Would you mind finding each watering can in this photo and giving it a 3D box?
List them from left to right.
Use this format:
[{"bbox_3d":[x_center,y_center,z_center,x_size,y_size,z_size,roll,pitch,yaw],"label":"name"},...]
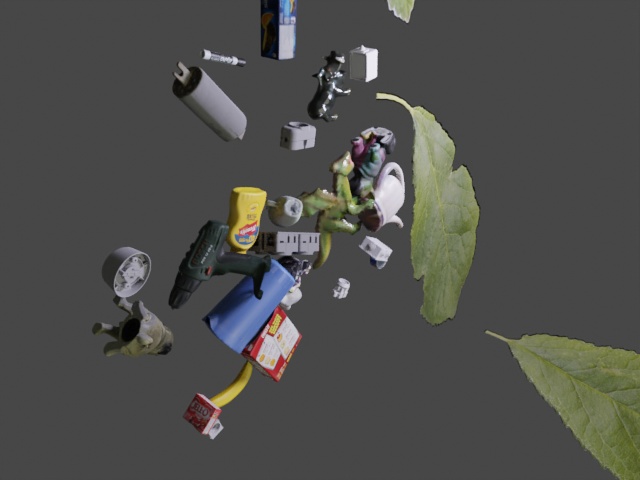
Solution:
[{"bbox_3d":[0.231,-0.110,1.819,0.228,0.105,0.339,-45,143,-28],"label":"watering can"}]

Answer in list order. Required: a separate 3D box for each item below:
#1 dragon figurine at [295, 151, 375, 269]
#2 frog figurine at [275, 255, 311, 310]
[{"bbox_3d":[0.005,-0.077,1.535,0.241,0.125,0.404,17,116,-34],"label":"dragon figurine"},{"bbox_3d":[-0.102,0.126,1.505,0.156,0.122,0.141,119,-15,-53],"label":"frog figurine"}]
